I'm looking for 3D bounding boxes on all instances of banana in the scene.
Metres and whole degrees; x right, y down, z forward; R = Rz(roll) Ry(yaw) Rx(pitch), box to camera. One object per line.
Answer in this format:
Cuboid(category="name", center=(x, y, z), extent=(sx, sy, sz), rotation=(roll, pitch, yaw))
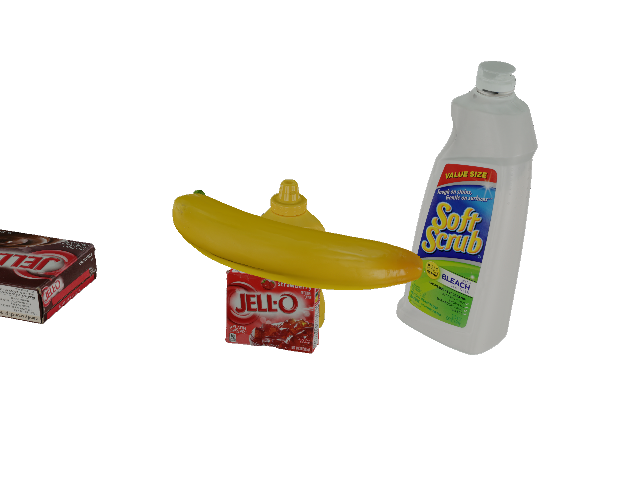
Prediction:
Cuboid(category="banana", center=(-0.031, -0.002, 0.697), extent=(0.198, 0.037, 0.069), rotation=(19, 37, 32))

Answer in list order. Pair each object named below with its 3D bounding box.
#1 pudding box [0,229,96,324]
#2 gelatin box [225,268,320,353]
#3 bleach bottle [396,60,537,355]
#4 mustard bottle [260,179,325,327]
Cuboid(category="pudding box", center=(-0.259, 0.028, 0.895), extent=(0.114, 0.039, 0.090), rotation=(6, 24, 17))
Cuboid(category="gelatin box", center=(-0.046, 0.064, 1.016), extent=(0.089, 0.073, 0.030), rotation=(6, 17, 13))
Cuboid(category="bleach bottle", center=(0.126, -0.031, 0.904), extent=(0.103, 0.251, 0.067), rotation=(27, 37, 35))
Cuboid(category="mustard bottle", center=(-0.039, 0.021, 1.229), extent=(0.096, 0.192, 0.058), rotation=(-11, 29, -26))
